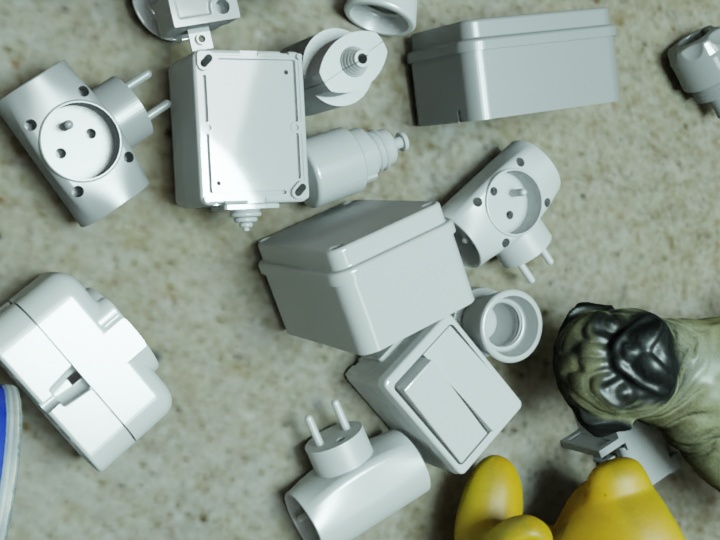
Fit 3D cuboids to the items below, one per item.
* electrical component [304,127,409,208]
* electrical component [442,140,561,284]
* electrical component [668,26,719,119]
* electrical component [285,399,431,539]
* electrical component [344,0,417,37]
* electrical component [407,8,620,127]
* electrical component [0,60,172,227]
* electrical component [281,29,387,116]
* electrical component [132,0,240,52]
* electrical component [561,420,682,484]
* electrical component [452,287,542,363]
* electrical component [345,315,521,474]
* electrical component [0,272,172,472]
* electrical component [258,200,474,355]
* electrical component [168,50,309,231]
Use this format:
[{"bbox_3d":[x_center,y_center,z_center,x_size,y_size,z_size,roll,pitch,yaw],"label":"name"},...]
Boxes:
[{"bbox_3d":[-0.007,-0.065,0.635,0.078,0.040,0.040,-22,100,-24],"label":"electrical component"},{"bbox_3d":[0.096,-0.028,0.684,0.077,0.044,0.079,-43,108,-19],"label":"electrical component"},{"bbox_3d":[0.247,-0.136,0.756,0.043,0.043,0.062,-39,108,-20],"label":"electrical component"},{"bbox_3d":[-0.008,0.116,0.636,0.077,0.043,0.079,-28,103,-22],"label":"electrical component"},{"bbox_3d":[0.019,-0.180,0.646,0.044,0.044,0.065,20,78,-25],"label":"electrical component"},{"bbox_3d":[0.094,-0.125,0.663,0.113,0.078,0.057,-11,99,-25],"label":"electrical component"},{"bbox_3d":[-0.137,-0.076,0.569,0.079,0.044,0.077,-38,107,-20],"label":"electrical component"},{"bbox_3d":[-0.016,-0.113,0.607,0.043,0.081,0.043,-1,91,-26],"label":"electrical component"},{"bbox_3d":[-0.096,-0.150,0.582,0.048,0.055,0.066,-16,98,-25],"label":"electrical component"},{"bbox_3d":[0.184,0.114,0.731,0.081,0.042,0.063,-26,101,-22],"label":"electrical component"},{"bbox_3d":[0.080,0.033,0.671,0.045,0.055,0.045,-1,92,-26],"label":"electrical component"},{"bbox_3d":[0.043,0.068,0.650,0.061,0.061,0.096,-46,109,-18],"label":"electrical component"},{"bbox_3d":[-0.146,0.049,0.562,0.059,0.054,0.095,-42,108,-19],"label":"electrical component"},{"bbox_3d":[0.000,0.000,0.600,0.078,0.113,0.057,-25,105,-23],"label":"electrical component"},{"bbox_3d":[-0.069,-0.069,0.594,0.062,0.061,0.096,-4,93,-26],"label":"electrical component"}]
